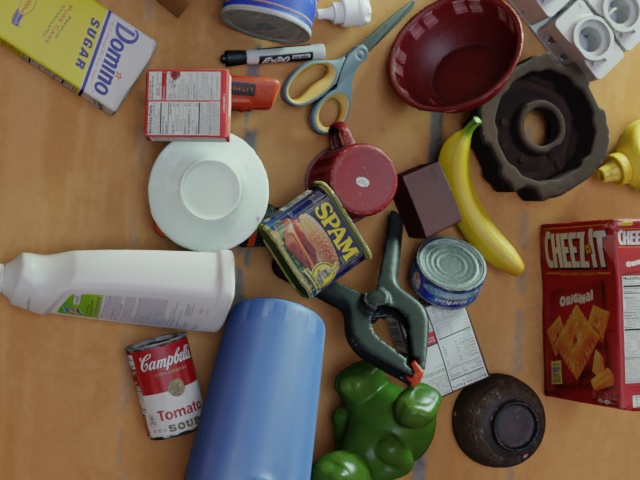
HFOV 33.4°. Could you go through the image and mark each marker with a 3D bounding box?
[{"bbox_3d":[-0.053,-0.210,1.215,0.121,0.020,0.020,-7,90,-16],"label":"marker"}]

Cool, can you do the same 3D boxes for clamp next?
[{"bbox_3d":[0.049,0.072,1.184,0.164,0.036,0.210,-16,60,-11],"label":"clamp"}]

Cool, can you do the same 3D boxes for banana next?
[{"bbox_3d":[0.181,-0.044,1.255,0.037,0.070,0.198,-34,109,-44],"label":"banana"}]

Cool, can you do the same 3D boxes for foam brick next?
[{"bbox_3d":[0.122,-0.046,1.244,0.053,0.051,0.078,-23,95,-17],"label":"foam brick"}]

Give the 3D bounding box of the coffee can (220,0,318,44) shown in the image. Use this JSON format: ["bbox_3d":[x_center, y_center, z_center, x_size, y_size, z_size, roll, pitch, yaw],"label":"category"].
[{"bbox_3d":[-0.045,-0.300,1.176,0.102,0.103,0.140,14,84,-15],"label":"coffee can"}]

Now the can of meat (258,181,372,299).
[{"bbox_3d":[-0.008,0.001,1.152,0.084,0.057,0.102,-35,105,-13],"label":"can of meat"}]

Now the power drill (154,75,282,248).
[{"bbox_3d":[-0.087,-0.086,1.181,0.184,0.057,0.187,4,87,-16],"label":"power drill"}]

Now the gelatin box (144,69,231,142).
[{"bbox_3d":[-0.139,-0.141,1.121,0.089,0.030,0.073,0,83,2],"label":"gelatin box"}]

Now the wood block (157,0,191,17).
[{"bbox_3d":[-0.199,-0.346,1.140,0.206,0.091,0.090,40,79,-12],"label":"wood block"}]

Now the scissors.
[{"bbox_3d":[0.046,-0.195,1.238,0.201,0.016,0.096,-30,112,-19],"label":"scissors"}]

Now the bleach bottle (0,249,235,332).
[{"bbox_3d":[-0.221,0.046,1.116,0.250,0.103,0.068,6,55,-15],"label":"bleach bottle"}]

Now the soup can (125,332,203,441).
[{"bbox_3d":[-0.164,0.156,1.146,0.068,0.069,0.102,-15,93,-16],"label":"soup can"}]

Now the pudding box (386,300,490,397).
[{"bbox_3d":[0.138,0.125,1.250,0.090,0.039,0.113,-20,96,-18],"label":"pudding box"}]

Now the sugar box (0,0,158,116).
[{"bbox_3d":[-0.271,-0.219,1.139,0.176,0.048,0.093,32,80,-12],"label":"sugar box"}]

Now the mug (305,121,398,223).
[{"bbox_3d":[0.035,-0.077,1.203,0.093,0.082,0.117,-13,92,-16],"label":"mug"}]

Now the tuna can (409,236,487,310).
[{"bbox_3d":[0.148,0.037,1.233,0.086,0.034,0.086,6,47,-7],"label":"tuna can"}]

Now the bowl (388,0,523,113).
[{"bbox_3d":[0.162,-0.204,1.232,0.162,0.162,0.055,-59,145,-10],"label":"bowl"}]

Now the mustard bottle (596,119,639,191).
[{"bbox_3d":[0.428,-0.111,1.331,0.191,0.058,0.096,-21,94,-15],"label":"mustard bottle"}]

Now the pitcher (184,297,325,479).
[{"bbox_3d":[-0.068,0.192,1.121,0.145,0.149,0.242,49,43,-49],"label":"pitcher"}]

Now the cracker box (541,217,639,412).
[{"bbox_3d":[0.325,0.083,1.240,0.072,0.164,0.214,-2,89,-18],"label":"cracker box"}]
